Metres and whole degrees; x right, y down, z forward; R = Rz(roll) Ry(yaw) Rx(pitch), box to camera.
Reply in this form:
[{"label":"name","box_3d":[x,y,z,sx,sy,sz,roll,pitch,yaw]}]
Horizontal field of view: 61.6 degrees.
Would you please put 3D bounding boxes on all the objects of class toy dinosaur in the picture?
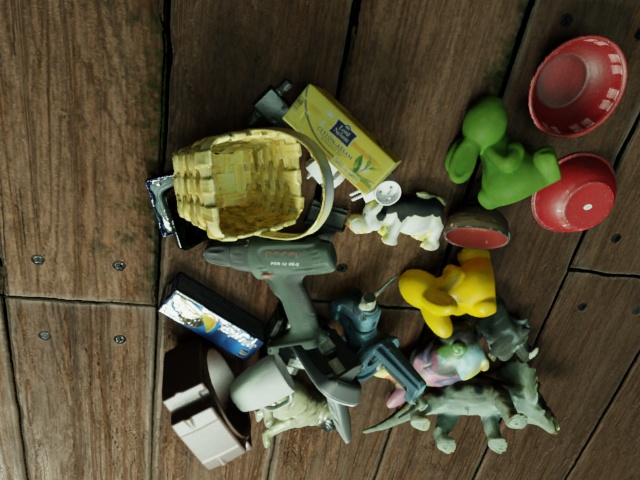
[{"label":"toy dinosaur","box_3d":[0.300,0.335,1.129,0.405,0.192,0.131,2,117,10]}]

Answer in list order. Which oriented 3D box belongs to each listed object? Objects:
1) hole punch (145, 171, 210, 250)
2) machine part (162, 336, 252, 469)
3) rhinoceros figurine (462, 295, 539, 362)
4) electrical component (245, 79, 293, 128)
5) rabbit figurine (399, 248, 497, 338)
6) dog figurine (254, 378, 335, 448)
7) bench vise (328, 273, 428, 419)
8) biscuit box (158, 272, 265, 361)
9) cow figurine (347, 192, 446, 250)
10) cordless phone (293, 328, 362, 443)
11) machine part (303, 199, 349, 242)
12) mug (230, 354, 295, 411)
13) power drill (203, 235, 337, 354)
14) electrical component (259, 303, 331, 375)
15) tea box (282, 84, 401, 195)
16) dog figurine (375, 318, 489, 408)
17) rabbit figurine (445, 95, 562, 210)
[{"label":"hole punch","box_3d":[-0.211,-0.059,0.871,0.116,0.092,0.142,-29,121,-33]},{"label":"machine part","box_3d":[-0.205,0.296,0.997,0.087,0.202,0.200,-25,120,1]},{"label":"rhinoceros figurine","box_3d":[0.372,0.184,1.097,0.112,0.073,0.190,-39,116,2]},{"label":"electrical component","box_3d":[-0.069,-0.203,0.838,0.094,0.021,0.063,-42,117,15]},{"label":"rabbit figurine","box_3d":[0.232,0.101,0.995,0.173,0.162,0.121,5,133,9]},{"label":"dog figurine","box_3d":[-0.034,0.323,1.106,0.191,0.121,0.172,-9,131,-17]},{"label":"bench vise","box_3d":[0.115,0.205,0.990,0.129,0.241,0.223,-19,141,-36]},{"label":"biscuit box","box_3d":[-0.195,0.144,0.993,0.202,0.063,0.059,36,109,-24]},{"label":"cow figurine","box_3d":[0.134,-0.043,0.931,0.167,0.068,0.098,8,113,-16]},{"label":"cordless phone","box_3d":[0.021,0.270,0.984,0.089,0.147,0.184,-21,125,-17]},{"label":"machine part","box_3d":[-0.002,-0.003,0.952,0.084,0.039,0.138,13,115,-21]},{"label":"mug","box_3d":[-0.106,0.275,0.998,0.107,0.081,0.109,-27,122,1]},{"label":"power drill","box_3d":[-0.076,0.089,0.935,0.232,0.086,0.207,-9,98,12]},{"label":"electrical component","box_3d":[-0.055,0.199,1.048,0.115,0.058,0.134,20,115,-16]},{"label":"tea box","box_3d":[0.036,-0.150,0.803,0.169,0.098,0.068,42,108,2]},{"label":"dog figurine","box_3d":[0.212,0.249,1.059,0.219,0.191,0.108,-29,75,6]},{"label":"rabbit figurine","box_3d":[0.284,-0.148,0.887,0.159,0.121,0.170,-28,102,15]}]
